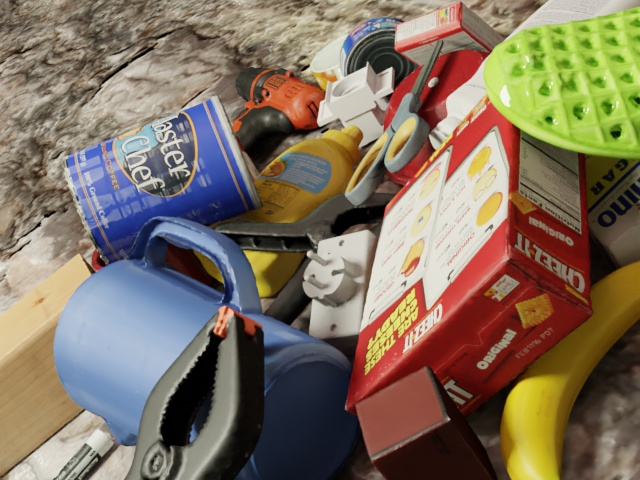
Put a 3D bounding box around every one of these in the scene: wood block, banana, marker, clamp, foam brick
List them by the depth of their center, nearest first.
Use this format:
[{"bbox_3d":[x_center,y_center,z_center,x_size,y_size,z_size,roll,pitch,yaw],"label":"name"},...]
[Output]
[{"bbox_3d":[0.064,0.124,0.620,0.053,0.078,0.051,-29,28,7],"label":"foam brick"},{"bbox_3d":[-0.092,0.141,0.634,0.165,0.036,0.210,-2,64,45],"label":"clamp"},{"bbox_3d":[0.154,0.081,0.636,0.070,0.037,0.197,11,52,30],"label":"banana"},{"bbox_3d":[-0.213,0.204,0.857,0.121,0.020,0.020,-49,31,-22],"label":"marker"},{"bbox_3d":[-0.006,0.001,0.876,0.171,0.039,0.120,-30,62,-12],"label":"clamp"},{"bbox_3d":[-0.265,0.120,0.964,0.206,0.090,0.091,-39,28,-6],"label":"wood block"}]

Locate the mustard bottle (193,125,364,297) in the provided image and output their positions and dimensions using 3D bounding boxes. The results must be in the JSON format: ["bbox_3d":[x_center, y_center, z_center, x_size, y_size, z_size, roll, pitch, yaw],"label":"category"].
[{"bbox_3d":[-0.022,-0.036,0.967,0.096,0.058,0.191,16,56,43],"label":"mustard bottle"}]

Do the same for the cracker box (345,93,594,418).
[{"bbox_3d":[0.101,0.008,0.701,0.164,0.072,0.213,-49,17,37],"label":"cracker box"}]

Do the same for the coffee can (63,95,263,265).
[{"bbox_3d":[-0.132,-0.050,0.904,0.140,0.103,0.103,-22,29,-3],"label":"coffee can"}]

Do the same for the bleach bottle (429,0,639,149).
[{"bbox_3d":[0.185,-0.148,0.875,0.250,0.068,0.103,-38,27,-17],"label":"bleach bottle"}]

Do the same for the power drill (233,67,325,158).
[{"bbox_3d":[-0.098,-0.119,1.172,0.187,0.057,0.185,-41,29,-10],"label":"power drill"}]

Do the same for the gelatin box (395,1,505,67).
[{"bbox_3d":[0.125,-0.183,0.999,0.073,0.089,0.030,-12,66,39],"label":"gelatin box"}]

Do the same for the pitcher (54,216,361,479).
[{"bbox_3d":[-0.081,0.087,0.767,0.144,0.149,0.243,-45,33,-23],"label":"pitcher"}]

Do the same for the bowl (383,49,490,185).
[{"bbox_3d":[0.115,-0.120,0.951,0.162,0.055,0.162,-27,30,16],"label":"bowl"}]

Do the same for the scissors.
[{"bbox_3d":[0.081,-0.111,0.879,0.201,0.016,0.096,-58,17,-24],"label":"scissors"}]

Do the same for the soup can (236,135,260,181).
[{"bbox_3d":[-0.099,-0.066,1.039,0.068,0.068,0.102,-33,63,5],"label":"soup can"}]

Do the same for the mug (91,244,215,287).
[{"bbox_3d":[-0.141,0.017,0.992,0.117,0.081,0.093,-34,29,3],"label":"mug"}]

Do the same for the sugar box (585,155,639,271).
[{"bbox_3d":[0.209,-0.047,0.750,0.093,0.048,0.176,-36,27,5],"label":"sugar box"}]

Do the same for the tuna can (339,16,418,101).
[{"bbox_3d":[0.063,-0.175,1.054,0.086,0.086,0.034,-30,30,11],"label":"tuna can"}]
